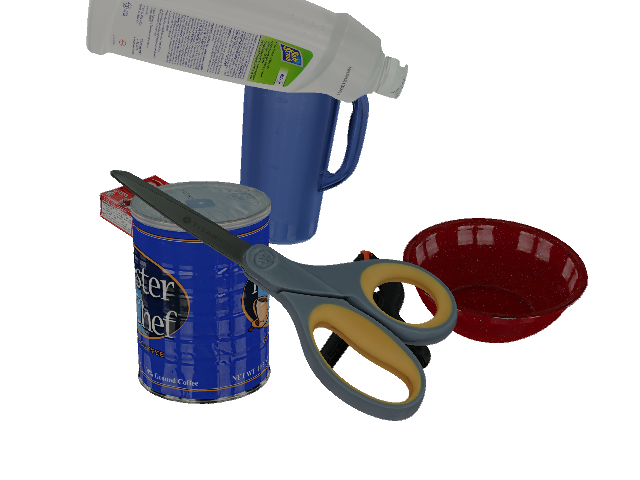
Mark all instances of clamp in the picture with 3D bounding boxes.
[{"bbox_3d":[0.065,0.081,1.181,0.120,0.171,0.039,6,-42,4],"label":"clamp"}]

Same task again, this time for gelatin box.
[{"bbox_3d":[-0.162,-0.028,1.052,0.089,0.030,0.073,30,35,31],"label":"gelatin box"}]

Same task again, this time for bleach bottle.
[{"bbox_3d":[-0.055,-0.160,0.851,0.250,0.068,0.103,17,-29,-6],"label":"bleach bottle"}]

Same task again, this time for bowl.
[{"bbox_3d":[0.152,0.043,0.950,0.162,0.055,0.162,2,32,-1],"label":"bowl"}]

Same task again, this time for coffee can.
[{"bbox_3d":[-0.088,0.037,0.802,0.103,0.140,0.103,1,20,-1],"label":"coffee can"}]

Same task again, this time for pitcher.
[{"bbox_3d":[-0.035,-0.120,1.413,0.144,0.243,0.149,-2,24,-22],"label":"pitcher"}]

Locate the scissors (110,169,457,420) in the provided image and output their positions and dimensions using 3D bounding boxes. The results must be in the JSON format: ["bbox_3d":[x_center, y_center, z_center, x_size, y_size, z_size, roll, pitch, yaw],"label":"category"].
[{"bbox_3d":[-0.011,0.008,0.557,0.096,0.202,0.016,-33,-22,-30],"label":"scissors"}]
